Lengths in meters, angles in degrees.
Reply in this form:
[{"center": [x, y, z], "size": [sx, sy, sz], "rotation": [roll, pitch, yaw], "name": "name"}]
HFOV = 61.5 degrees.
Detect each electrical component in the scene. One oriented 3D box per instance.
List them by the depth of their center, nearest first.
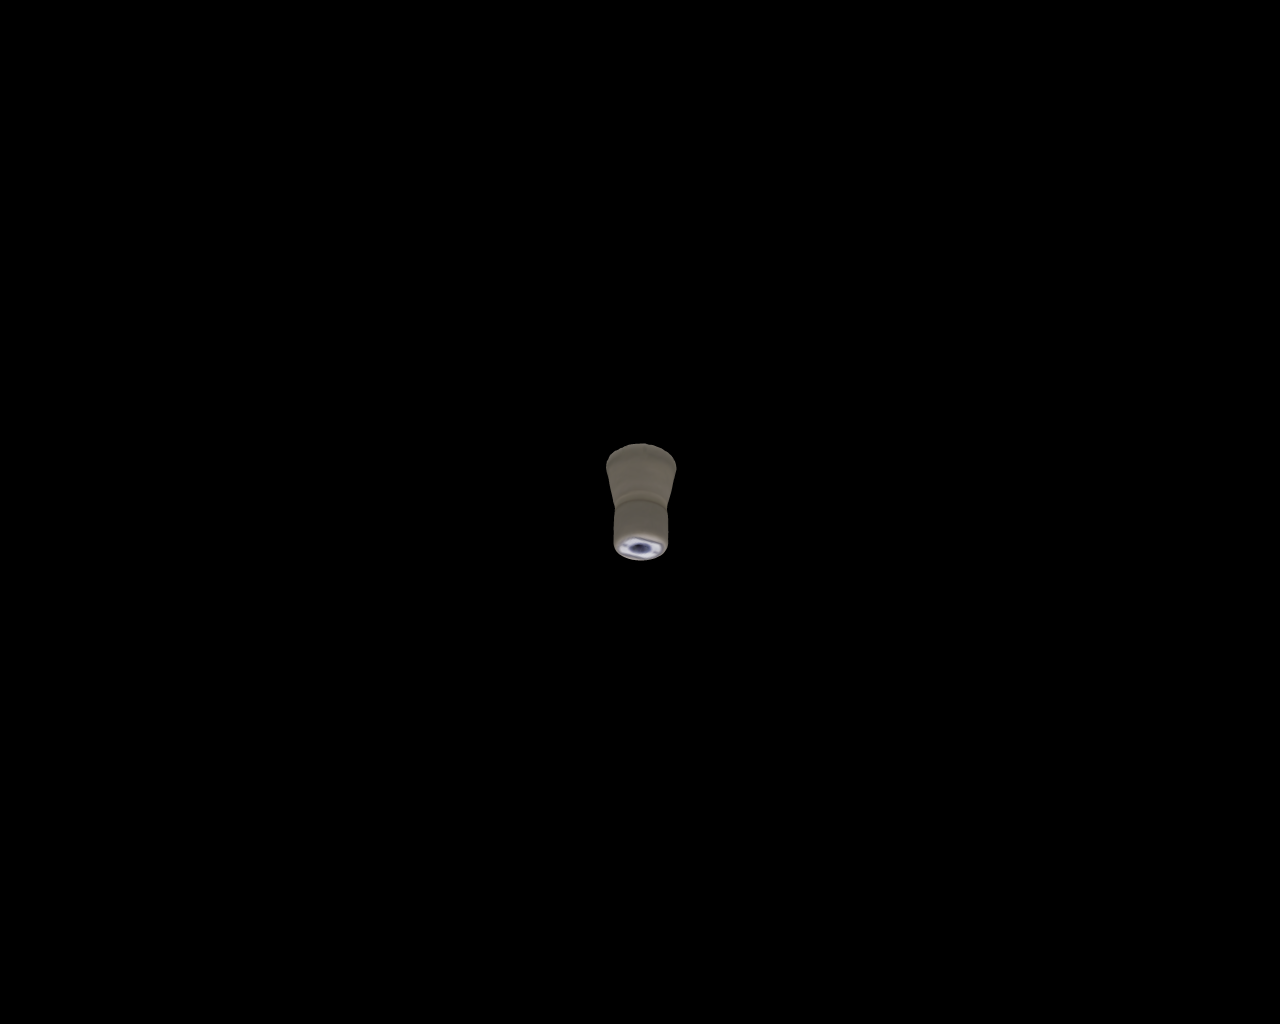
[{"center": [0.001, -0.003, 0.650], "size": [0.044, 0.065, 0.044], "rotation": [0, -33, 0], "name": "electrical component"}]
